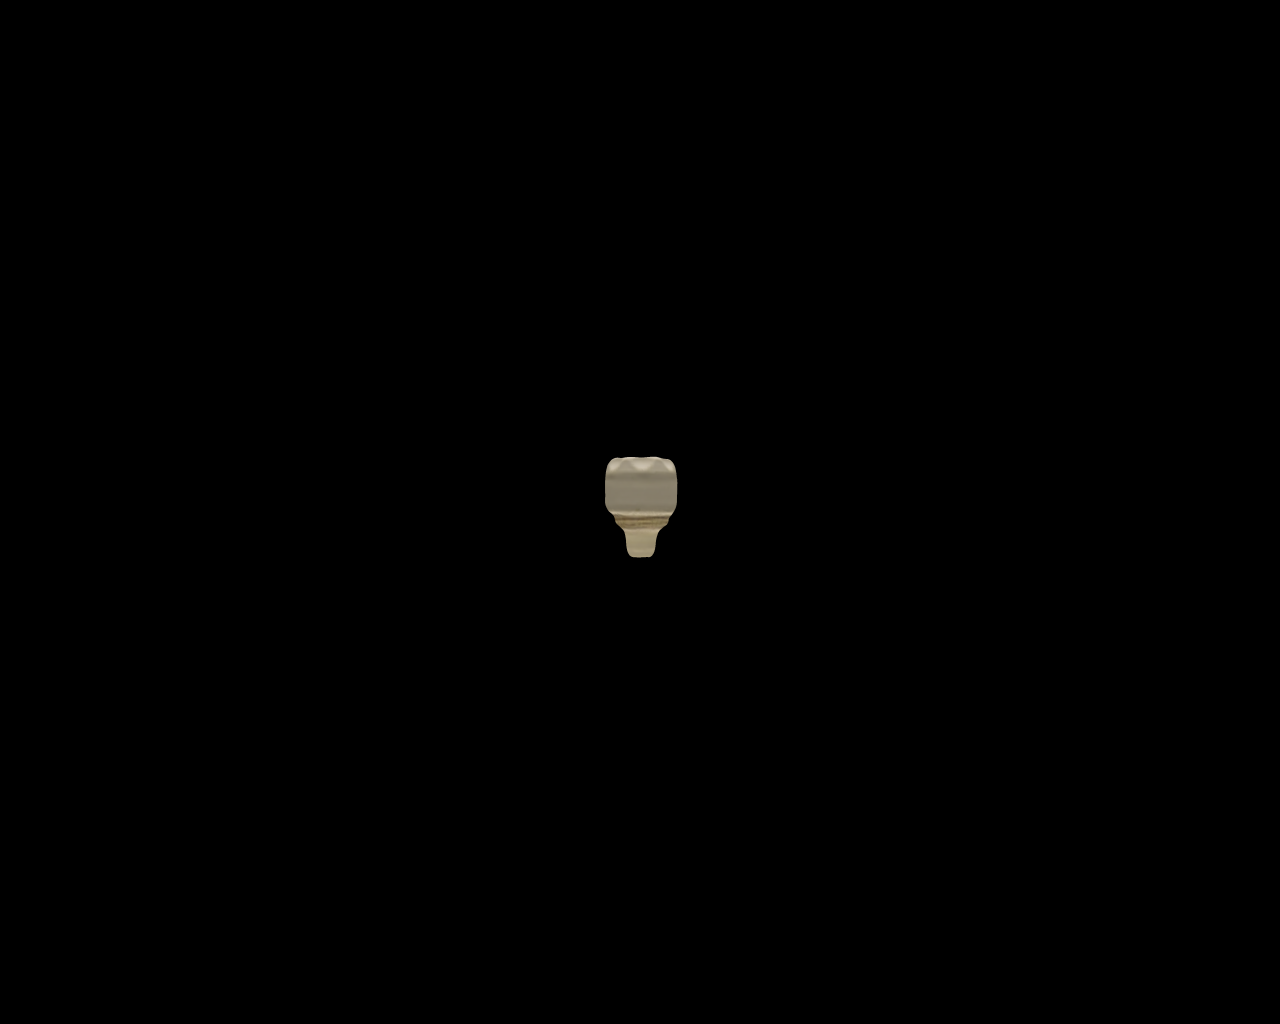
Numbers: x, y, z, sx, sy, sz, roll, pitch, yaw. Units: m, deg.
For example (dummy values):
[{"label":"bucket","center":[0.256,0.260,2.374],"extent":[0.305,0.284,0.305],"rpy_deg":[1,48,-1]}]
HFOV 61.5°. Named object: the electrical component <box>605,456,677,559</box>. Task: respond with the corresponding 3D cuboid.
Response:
[{"label":"electrical component","center":[0.001,-0.003,0.650],"extent":[0.043,0.062,0.043],"rpy_deg":[0,0,0]}]
